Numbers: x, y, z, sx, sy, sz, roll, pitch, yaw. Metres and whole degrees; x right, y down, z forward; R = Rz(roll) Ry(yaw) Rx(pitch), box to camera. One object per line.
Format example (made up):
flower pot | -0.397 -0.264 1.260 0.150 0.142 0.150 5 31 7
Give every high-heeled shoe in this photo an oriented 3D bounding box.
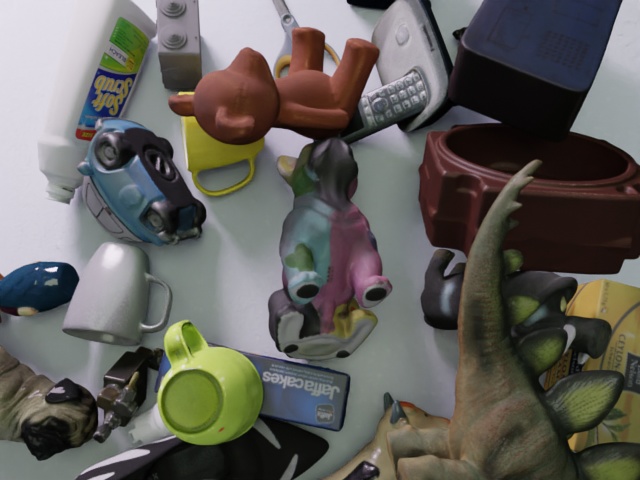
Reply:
high-heeled shoe | -0.117 0.228 0.524 0.249 0.145 0.086 -13 79 1

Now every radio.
radio | 0.233 -0.219 0.569 0.131 0.073 0.229 23 59 14

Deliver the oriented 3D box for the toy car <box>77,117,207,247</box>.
toy car | -0.212 -0.053 0.618 0.103 0.109 0.161 -32 90 19

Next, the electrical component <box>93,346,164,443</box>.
electrical component | -0.199 0.156 0.571 0.045 0.102 0.078 9 105 6

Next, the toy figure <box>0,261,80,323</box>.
toy figure | -0.357 0.063 0.613 0.155 0.064 0.057 -12 119 5

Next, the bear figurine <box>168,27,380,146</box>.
bear figurine | -0.046 -0.163 0.558 0.120 0.196 0.131 29 112 36

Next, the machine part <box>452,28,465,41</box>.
machine part | 0.242 -0.248 0.665 0.139 0.039 0.084 -17 70 1

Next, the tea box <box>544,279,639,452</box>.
tea box | 0.285 0.133 0.552 0.068 0.098 0.169 16 78 5

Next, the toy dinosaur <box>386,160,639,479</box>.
toy dinosaur | 0.158 0.179 0.448 0.199 0.105 0.470 -15 105 -3

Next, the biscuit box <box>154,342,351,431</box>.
biscuit box | -0.069 0.154 0.581 0.203 0.059 0.063 11 78 4

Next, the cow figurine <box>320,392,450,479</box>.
cow figurine | 0.060 0.244 0.548 0.195 0.085 0.127 -32 85 -4

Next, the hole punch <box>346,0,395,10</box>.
hole punch | 0.087 -0.346 0.656 0.142 0.116 0.092 9 87 4

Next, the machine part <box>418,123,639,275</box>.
machine part | 0.206 -0.053 0.540 0.202 0.201 0.087 5 118 3

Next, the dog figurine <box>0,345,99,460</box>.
dog figurine | -0.335 0.141 0.560 0.191 0.121 0.172 -4 113 -2

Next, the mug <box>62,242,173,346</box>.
mug | -0.219 0.058 0.598 0.110 0.080 0.107 2 69 9

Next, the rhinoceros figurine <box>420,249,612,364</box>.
rhinoceros figurine | 0.186 0.067 0.539 0.191 0.073 0.112 7 75 42

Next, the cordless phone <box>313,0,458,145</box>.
cordless phone | 0.065 -0.188 0.645 0.184 0.088 0.146 -20 78 17

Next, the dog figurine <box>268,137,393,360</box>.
dog figurine | -0.001 -0.002 0.593 0.108 0.191 0.219 4 48 -14
